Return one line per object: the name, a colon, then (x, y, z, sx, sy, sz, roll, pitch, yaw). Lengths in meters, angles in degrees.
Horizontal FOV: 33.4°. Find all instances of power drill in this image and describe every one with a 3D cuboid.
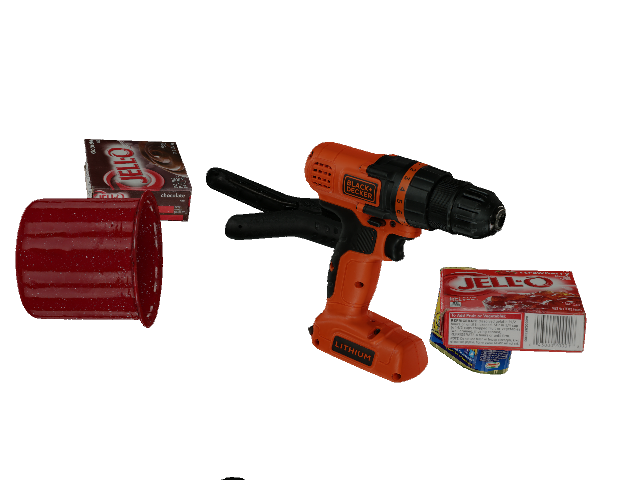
power drill: (0.063, 0.021, 0.900, 0.185, 0.188, 0.057, 21, 26, 34)

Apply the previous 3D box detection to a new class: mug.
mug: (-0.154, 0.012, 0.733, 0.081, 0.093, 0.117, 0, 0, 2)

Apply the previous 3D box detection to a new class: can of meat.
can of meat: (0.163, 0.084, 1.123, 0.057, 0.084, 0.102, 0, 19, -30)

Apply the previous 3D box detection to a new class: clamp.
clamp: (-0.020, -0.021, 1.148, 0.209, 0.036, 0.164, 14, 20, -12)

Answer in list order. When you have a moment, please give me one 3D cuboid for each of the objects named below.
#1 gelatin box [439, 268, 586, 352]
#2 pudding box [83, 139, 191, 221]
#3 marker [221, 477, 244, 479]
gelatin box: (0.121, 0.043, 0.687, 0.089, 0.030, 0.073, 2, 19, 6)
pudding box: (-0.174, -0.057, 0.999, 0.090, 0.039, 0.113, 1, 26, -17)
marker: (-0.050, 0.132, 0.414, 0.020, 0.020, 0.121, 0, 24, 16)
